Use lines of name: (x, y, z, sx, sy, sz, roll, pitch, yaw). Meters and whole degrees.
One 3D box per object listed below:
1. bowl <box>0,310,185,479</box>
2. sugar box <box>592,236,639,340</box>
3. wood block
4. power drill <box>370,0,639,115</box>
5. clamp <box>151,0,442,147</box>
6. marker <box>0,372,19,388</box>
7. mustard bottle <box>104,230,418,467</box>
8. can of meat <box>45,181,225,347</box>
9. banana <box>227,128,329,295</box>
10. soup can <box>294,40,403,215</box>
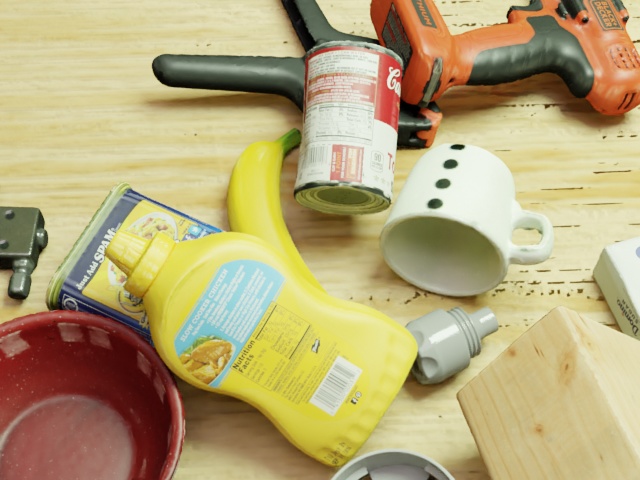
bowl: (-0.160, 0.126, 0.649, 0.162, 0.055, 0.162, 0, 60, 0)
sugar box: (0.283, 0.026, 0.710, 0.176, 0.048, 0.093, -16, 62, -10)
wood block: (0.163, 0.149, 0.571, 0.090, 0.090, 0.206, 22, 34, -37)
power drill: (0.137, -0.169, 0.799, 0.187, 0.057, 0.184, -6, 55, -15)
clamp: (-0.009, -0.125, 0.800, 0.210, 0.036, 0.164, 37, 61, 16)
marker: (-0.243, 0.114, 0.677, 0.121, 0.020, 0.020, -33, 65, -17)
mustard bottle: (-0.044, 0.051, 0.644, 0.191, 0.058, 0.096, 32, 95, -9)
can of meat: (-0.117, 0.023, 0.707, 0.084, 0.057, 0.102, 24, 64, 11)
banana: (-0.024, 0.002, 0.730, 0.069, 0.037, 0.198, -12, 61, -7)
soup can: (0.019, -0.074, 0.723, 0.068, 0.068, 0.102, 4, 76, 3)
